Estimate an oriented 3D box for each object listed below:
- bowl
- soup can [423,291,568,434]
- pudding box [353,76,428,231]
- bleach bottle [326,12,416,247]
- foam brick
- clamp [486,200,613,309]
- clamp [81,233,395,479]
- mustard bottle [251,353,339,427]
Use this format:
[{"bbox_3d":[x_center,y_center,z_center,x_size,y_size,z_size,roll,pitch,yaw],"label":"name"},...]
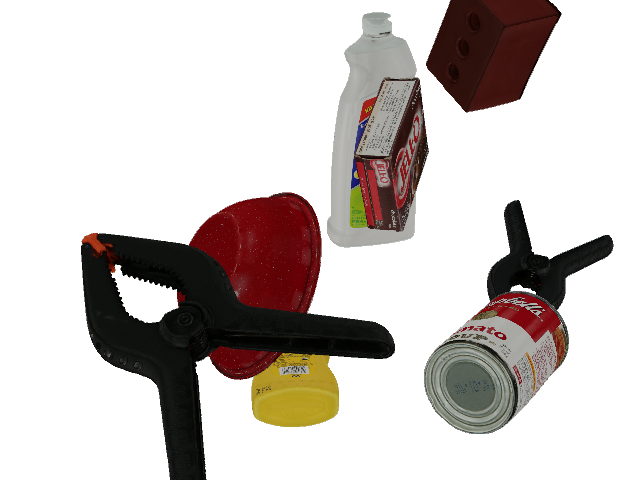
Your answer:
[{"bbox_3d":[-0.069,0.029,0.865,0.055,0.162,0.162,22,-12,-33],"label":"bowl"},{"bbox_3d":[0.121,0.083,0.734,0.069,0.068,0.102,0,16,33],"label":"soup can"},{"bbox_3d":[0.065,-0.078,0.959,0.039,0.113,0.090,4,-43,16],"label":"pudding box"},{"bbox_3d":[0.055,-0.120,1.163,0.102,0.251,0.068,-6,26,-9],"label":"bleach bottle"},{"bbox_3d":[0.114,-0.134,0.715,0.051,0.053,0.078,-19,-32,-29],"label":"foam brick"},{"bbox_3d":[0.216,0.024,1.112,0.120,0.039,0.171,26,49,28],"label":"clamp"},{"bbox_3d":[-0.069,0.055,0.660,0.164,0.036,0.210,-34,57,-19],"label":"clamp"},{"bbox_3d":[-0.036,0.136,1.240,0.096,0.058,0.191,-3,30,-5],"label":"mustard bottle"}]
